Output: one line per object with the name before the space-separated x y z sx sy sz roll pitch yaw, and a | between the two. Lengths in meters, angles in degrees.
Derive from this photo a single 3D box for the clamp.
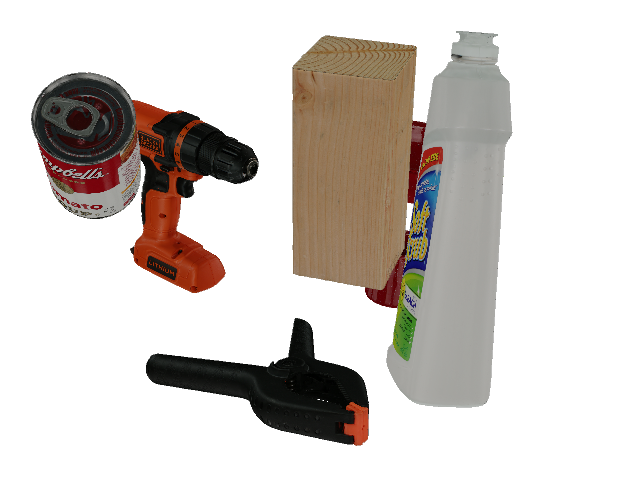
clamp | -0.022 0.113 0.883 0.164 0.036 0.210 -16 22 -40

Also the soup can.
soup can | -0.162 -0.064 0.748 0.068 0.068 0.102 0 -20 -7

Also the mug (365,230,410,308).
mug | 0.114 0.043 1.438 0.117 0.081 0.093 18 26 27

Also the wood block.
wood block | 0.029 -0.070 0.972 0.091 0.206 0.090 10 31 16

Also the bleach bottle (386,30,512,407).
bleach bottle | 0.093 -0.018 0.741 0.068 0.251 0.102 3 13 -6

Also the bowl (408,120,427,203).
bowl | 0.109 -0.084 1.209 0.162 0.055 0.162 8 26 -4

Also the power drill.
power drill | -0.139 -0.042 1.115 0.185 0.188 0.057 25 36 32
